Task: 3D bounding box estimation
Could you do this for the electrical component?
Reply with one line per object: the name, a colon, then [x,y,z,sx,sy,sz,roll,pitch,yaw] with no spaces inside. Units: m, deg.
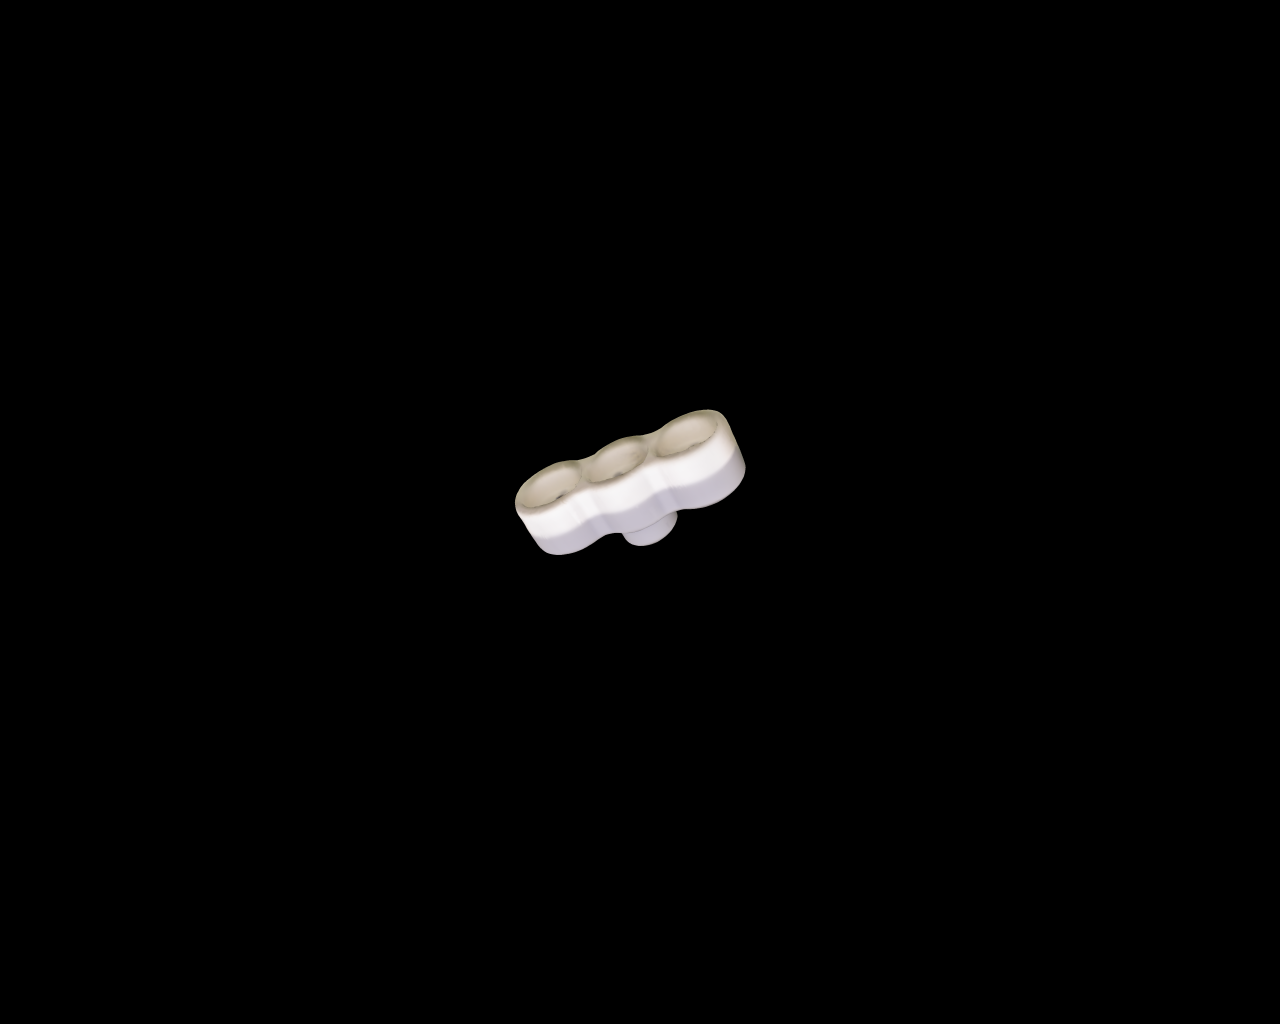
electrical component: [0.001,-0.003,0.650,0.138,0.073,0.052,-20,31,13]
